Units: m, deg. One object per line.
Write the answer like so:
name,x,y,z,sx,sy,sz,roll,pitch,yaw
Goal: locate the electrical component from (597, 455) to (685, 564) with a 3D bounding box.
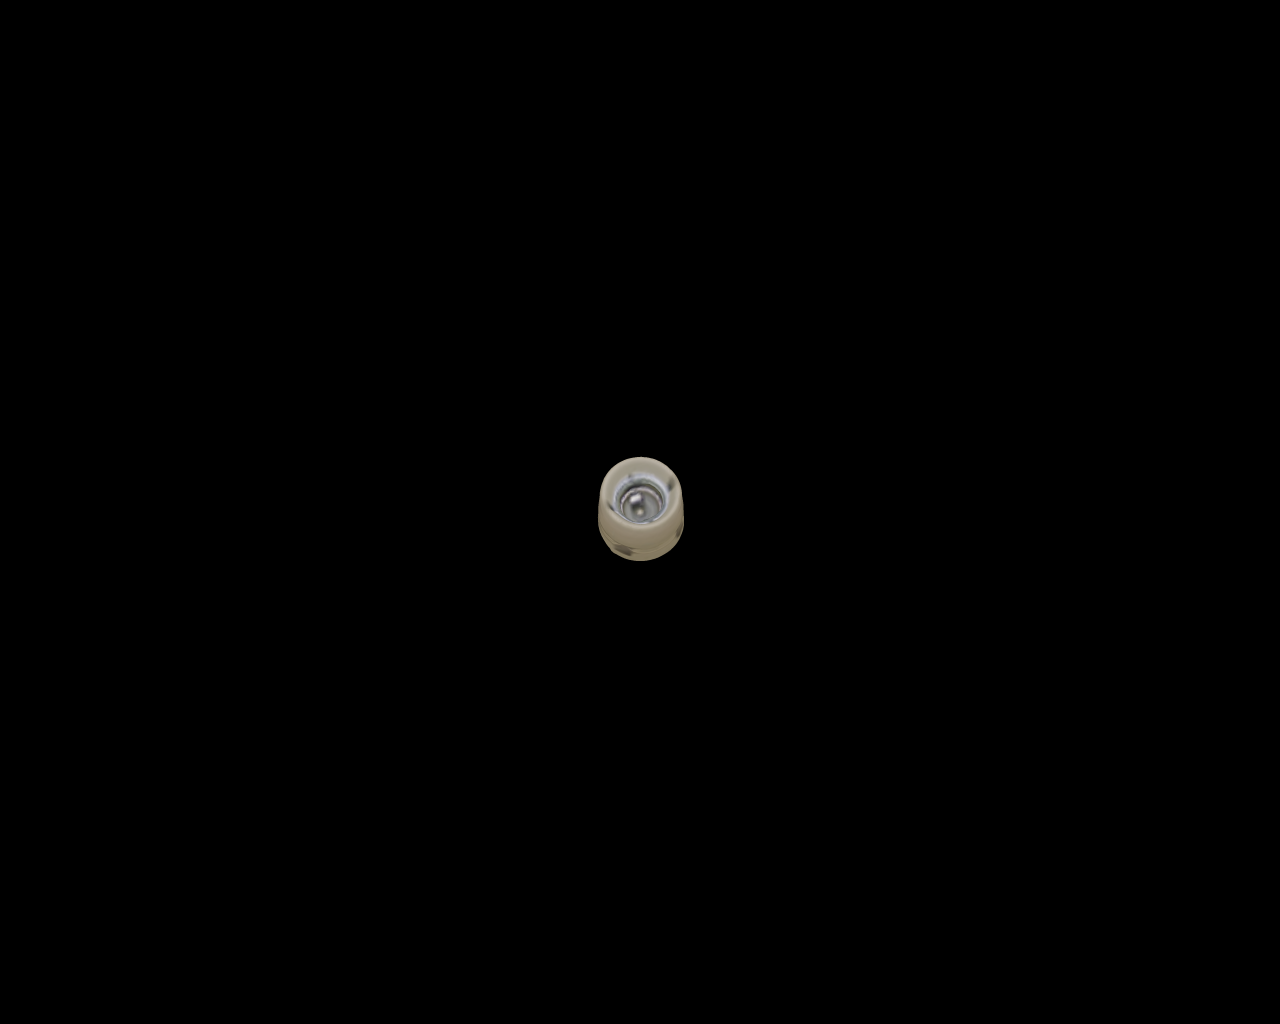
electrical component,0.001,-0.003,0.650,0.055,0.055,0.047,0,-24,0
